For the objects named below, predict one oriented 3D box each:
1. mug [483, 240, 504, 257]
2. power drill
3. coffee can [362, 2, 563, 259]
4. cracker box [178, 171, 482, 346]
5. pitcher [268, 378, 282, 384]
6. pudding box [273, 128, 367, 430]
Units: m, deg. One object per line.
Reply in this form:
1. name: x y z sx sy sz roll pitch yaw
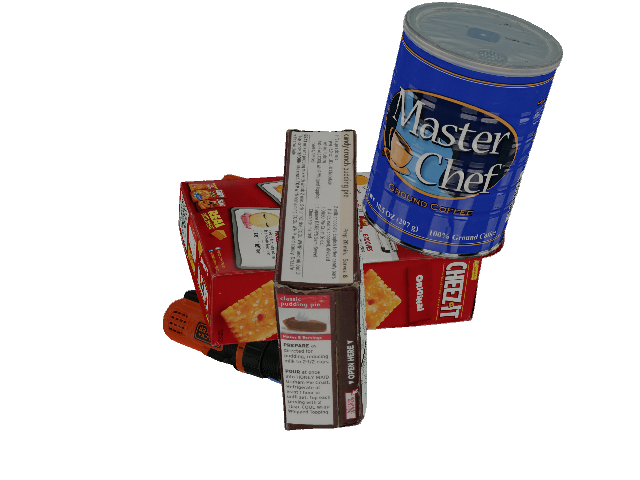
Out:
1. mug: 0.181 -0.035 1.246 0.093 0.081 0.117 18 33 37
2. power drill: -0.059 0.038 1.058 0.185 0.187 0.057 17 1 26
3. coffee can: 0.091 -0.073 0.711 0.102 0.140 0.103 9 32 -6
4. cracker box: 0.001 0.009 0.875 0.213 0.072 0.164 -4 29 -15
5. pitcher: -0.030 0.050 1.298 0.149 0.243 0.144 13 20 25
6. pudding box: 0.000 0.016 0.489 0.039 0.090 0.113 -3 40 1
